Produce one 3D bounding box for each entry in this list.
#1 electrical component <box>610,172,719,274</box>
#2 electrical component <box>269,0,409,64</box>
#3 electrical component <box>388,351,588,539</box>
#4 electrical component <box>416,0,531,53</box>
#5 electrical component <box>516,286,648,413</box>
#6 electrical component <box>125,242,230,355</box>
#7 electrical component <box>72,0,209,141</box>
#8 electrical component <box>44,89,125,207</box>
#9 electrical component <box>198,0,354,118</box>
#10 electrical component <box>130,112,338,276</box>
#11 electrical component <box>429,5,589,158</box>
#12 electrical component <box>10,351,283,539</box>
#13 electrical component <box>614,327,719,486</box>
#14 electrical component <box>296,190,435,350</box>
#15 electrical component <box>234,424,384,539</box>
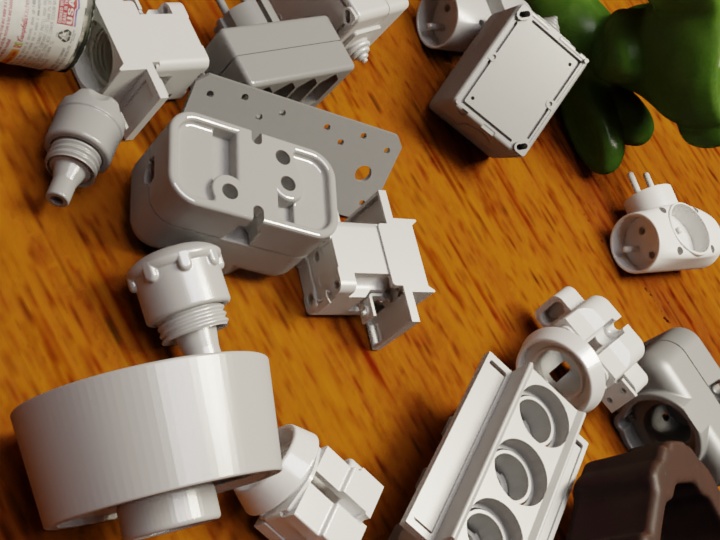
[{"bbox_3d":[0.218,-0.037,0.788,0.077,0.044,0.079,-3,67,-39],"label":"electrical component"},{"bbox_3d":[-0.016,-0.172,0.674,0.061,0.062,0.096,-28,83,-44],"label":"electrical component"},{"bbox_3d":[0.066,0.114,0.566,0.079,0.063,0.121,43,46,-10],"label":"electrical component"},{"bbox_3d":[0.077,-0.192,0.772,0.077,0.043,0.079,-3,67,-39],"label":"electrical component"},{"bbox_3d":[0.132,0.055,0.657,0.057,0.058,0.078,-29,76,-45],"label":"electrical component"},{"bbox_3d":[-0.083,0.020,0.521,0.048,0.048,0.062,-12,80,-42],"label":"electrical component"},{"bbox_3d":[-0.119,-0.116,0.575,0.064,0.042,0.081,-15,75,-44],"label":"electrical component"},{"bbox_3d":[-0.139,-0.058,0.530,0.035,0.035,0.061,28,53,-22],"label":"electrical component"},{"bbox_3d":[-0.060,-0.132,0.626,0.083,0.047,0.075,-20,78,-43],"label":"electrical component"},{"bbox_3d":[-0.067,-0.035,0.554,0.095,0.059,0.053,15,57,-31],"label":"electrical component"},{"bbox_3d":[0.100,-0.129,0.718,0.062,0.061,0.096,36,85,-16],"label":"electrical component"},{"bbox_3d":[-0.084,0.078,0.445,0.108,0.108,0.060,-4,73,-39],"label":"electrical component"},{"bbox_3d":[0.206,0.093,0.694,0.059,0.054,0.095,-28,84,-44],"label":"electrical component"},{"bbox_3d":[0.000,0.000,0.599,0.064,0.042,0.081,1,64,-33],"label":"electrical component"},{"bbox_3d":[-0.027,0.107,0.512,0.055,0.048,0.066,45,45,-17],"label":"electrical component"}]
